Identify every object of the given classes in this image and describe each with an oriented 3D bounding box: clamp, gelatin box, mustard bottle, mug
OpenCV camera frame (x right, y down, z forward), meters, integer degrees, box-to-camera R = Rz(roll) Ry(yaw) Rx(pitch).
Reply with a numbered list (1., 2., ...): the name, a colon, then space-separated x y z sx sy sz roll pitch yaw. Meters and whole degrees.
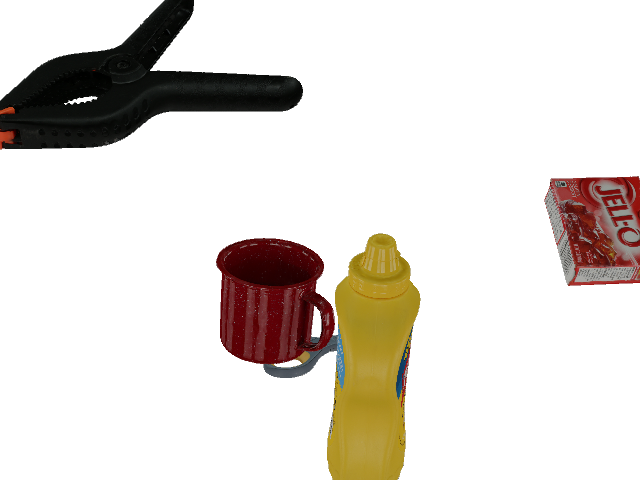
1. clamp: -0.129 -0.108 0.756 0.209 0.036 0.165 -31 50 -30
2. gelatin box: 0.219 -0.009 0.824 0.073 0.089 0.030 -1 -37 -5
3. mustard bottle: 0.036 0.080 0.743 0.058 0.192 0.096 5 33 5
4. mug: -0.036 0.058 0.928 0.117 0.081 0.093 21 30 29

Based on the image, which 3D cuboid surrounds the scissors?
1. scissors: 0.014 0.126 1.210 0.201 0.016 0.096 1 25 -8
